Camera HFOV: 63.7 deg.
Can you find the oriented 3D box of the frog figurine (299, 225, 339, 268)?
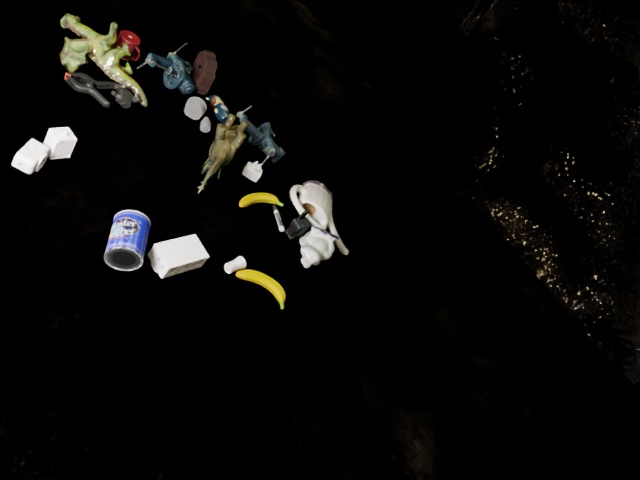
[{"bbox_3d":[-0.019,0.039,1.928,0.136,0.122,0.161,34,72,-28],"label":"frog figurine"}]

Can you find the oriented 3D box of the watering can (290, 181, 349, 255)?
[{"bbox_3d":[0.006,-0.105,2.080,0.344,0.103,0.230,45,32,-21],"label":"watering can"}]

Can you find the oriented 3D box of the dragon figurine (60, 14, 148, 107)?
[{"bbox_3d":[-0.806,-0.649,1.860,0.245,0.120,0.412,-23,84,-34],"label":"dragon figurine"}]
